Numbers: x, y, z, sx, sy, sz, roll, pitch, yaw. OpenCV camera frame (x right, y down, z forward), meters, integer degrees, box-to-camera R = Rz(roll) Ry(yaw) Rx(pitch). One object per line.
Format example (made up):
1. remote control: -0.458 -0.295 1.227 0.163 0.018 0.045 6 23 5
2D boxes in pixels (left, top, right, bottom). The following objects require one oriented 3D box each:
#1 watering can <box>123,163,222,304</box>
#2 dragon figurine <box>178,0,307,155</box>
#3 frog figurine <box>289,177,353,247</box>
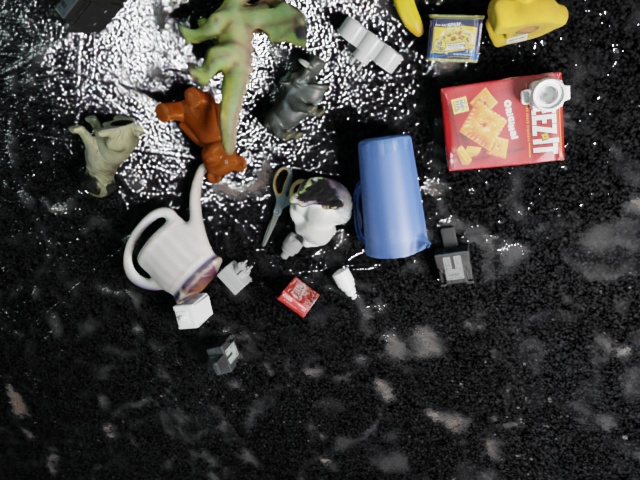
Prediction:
1. watering can: -0.324 0.003 1.230 0.345 0.224 0.105 -46 -2 13
2. dragon figurine: -0.142 -0.398 1.046 0.242 0.411 0.122 -18 -3 14
3. frog figurine: 0.003 -0.057 1.130 0.137 0.126 0.156 -6 -36 1
